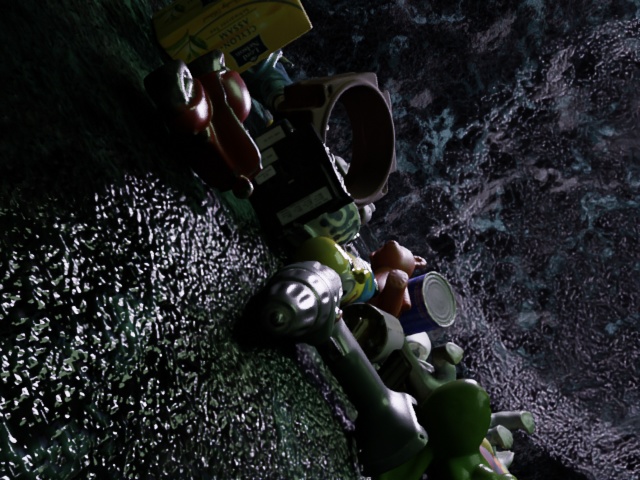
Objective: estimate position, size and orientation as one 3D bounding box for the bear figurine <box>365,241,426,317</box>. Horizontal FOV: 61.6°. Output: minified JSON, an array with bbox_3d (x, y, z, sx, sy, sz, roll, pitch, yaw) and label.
[{"bbox_3d":[0.113,0.053,0.917,0.196,0.120,0.131,-55,151,-44],"label":"bear figurine"}]

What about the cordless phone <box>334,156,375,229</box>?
[{"bbox_3d":[0.031,-0.086,0.957,0.146,0.089,0.184,62,7,7],"label":"cordless phone"}]

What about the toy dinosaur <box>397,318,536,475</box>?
[{"bbox_3d":[0.237,0.313,0.981,0.405,0.192,0.131,48,43,4],"label":"toy dinosaur"}]

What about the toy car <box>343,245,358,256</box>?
[{"bbox_3d":[0.037,0.023,0.991,0.202,0.053,0.089,53,8,-38],"label":"toy car"}]

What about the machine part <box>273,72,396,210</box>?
[{"bbox_3d":[0.031,-0.147,0.820,0.201,0.087,0.200,-26,116,-43],"label":"machine part"}]

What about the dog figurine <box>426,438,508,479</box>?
[{"bbox_3d":[0.191,0.311,0.791,0.219,0.108,0.191,56,10,-14],"label":"dog figurine"}]

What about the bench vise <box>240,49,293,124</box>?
[{"bbox_3d":[-0.114,-0.272,0.861,0.240,0.129,0.224,34,31,-26],"label":"bench vise"}]

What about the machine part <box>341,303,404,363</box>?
[{"bbox_3d":[0.067,0.130,0.731,0.079,0.079,0.243,64,9,16],"label":"machine part"}]

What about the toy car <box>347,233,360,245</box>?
[{"bbox_3d":[0.040,-0.020,1.140,0.073,0.056,0.201,55,7,2],"label":"toy car"}]

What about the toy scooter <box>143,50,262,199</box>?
[{"bbox_3d":[-0.100,-0.111,0.527,0.135,0.075,0.184,58,12,-18],"label":"toy scooter"}]

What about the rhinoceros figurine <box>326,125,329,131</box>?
[{"bbox_3d":[-0.041,-0.200,1.068,0.073,0.112,0.190,28,35,-18],"label":"rhinoceros figurine"}]

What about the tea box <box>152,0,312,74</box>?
[{"bbox_3d":[-0.108,-0.269,0.665,0.098,0.170,0.068,49,13,-51],"label":"tea box"}]

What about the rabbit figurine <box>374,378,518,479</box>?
[{"bbox_3d":[0.138,0.232,0.559,0.121,0.159,0.170,30,51,-77],"label":"rabbit figurine"}]

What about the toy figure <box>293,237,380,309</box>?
[{"bbox_3d":[0.022,0.049,0.722,0.089,0.082,0.180,45,10,21],"label":"toy figure"}]

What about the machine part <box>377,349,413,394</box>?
[{"bbox_3d":[0.095,0.196,0.725,0.039,0.084,0.138,29,-21,27],"label":"machine part"}]

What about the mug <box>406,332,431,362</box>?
[{"bbox_3d":[0.185,0.219,1.130,0.109,0.081,0.107,34,1,2],"label":"mug"}]

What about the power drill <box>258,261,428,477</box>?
[{"bbox_3d":[0.015,0.114,0.507,0.207,0.086,0.232,53,6,-6],"label":"power drill"}]

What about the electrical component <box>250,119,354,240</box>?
[{"bbox_3d":[-0.036,-0.082,0.676,0.134,0.115,0.058,65,7,9],"label":"electrical component"}]
